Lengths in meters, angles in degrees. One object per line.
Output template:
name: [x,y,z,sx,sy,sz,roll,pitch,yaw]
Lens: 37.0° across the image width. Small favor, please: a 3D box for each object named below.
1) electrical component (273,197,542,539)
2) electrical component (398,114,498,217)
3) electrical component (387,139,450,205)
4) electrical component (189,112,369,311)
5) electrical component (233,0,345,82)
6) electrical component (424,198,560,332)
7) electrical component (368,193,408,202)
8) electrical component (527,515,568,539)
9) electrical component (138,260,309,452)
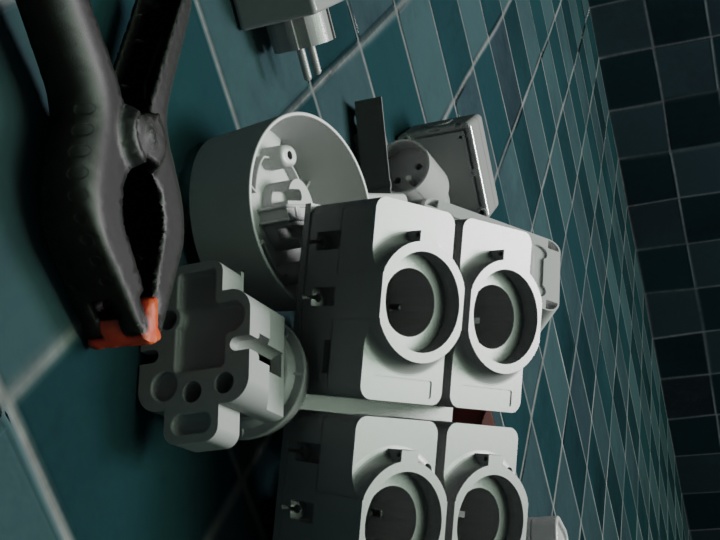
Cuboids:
electrical component: [0.025,0.067,0.510,0.105,0.060,0.186,11,81,-39]
electrical component: [0.076,-0.075,0.886,0.061,0.062,0.096,-45,124,-66]
electrical component: [0.045,-0.065,0.823,0.081,0.043,0.043,37,48,-64]
electrical component: [-0.040,-0.027,0.537,0.099,0.064,0.099,-9,90,-71]
electrical component: [-0.037,-0.148,0.623,0.065,0.047,0.076,-53,132,-64]
electrical component: [0.086,0.006,0.797,0.078,0.113,0.057,-78,-170,-45]
electrical component: [0.000,0.000,0.661,0.100,0.048,0.099,-11,92,-71]
electrical component: [0.153,0.272,0.962,0.053,0.059,0.095,59,29,-48]
electrical component: [-0.058,0.042,0.471,0.057,0.058,0.078,39,46,-59]
